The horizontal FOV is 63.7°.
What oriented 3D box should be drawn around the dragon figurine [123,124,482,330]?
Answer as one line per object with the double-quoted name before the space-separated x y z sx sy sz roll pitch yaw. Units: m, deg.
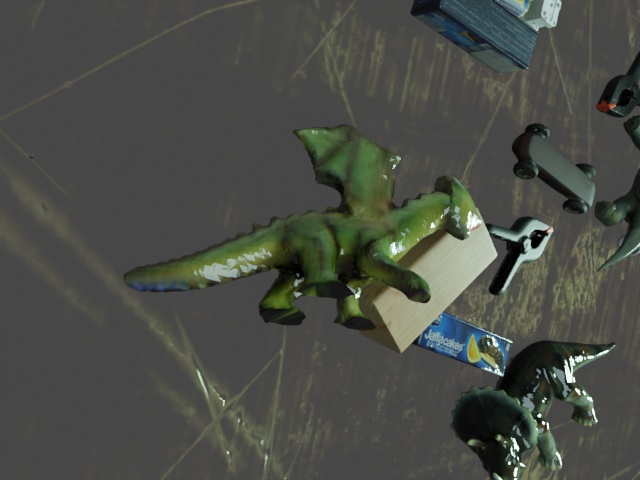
"dragon figurine" 0.002 -0.031 0.609 0.410 0.248 0.120 8 -29 -6
